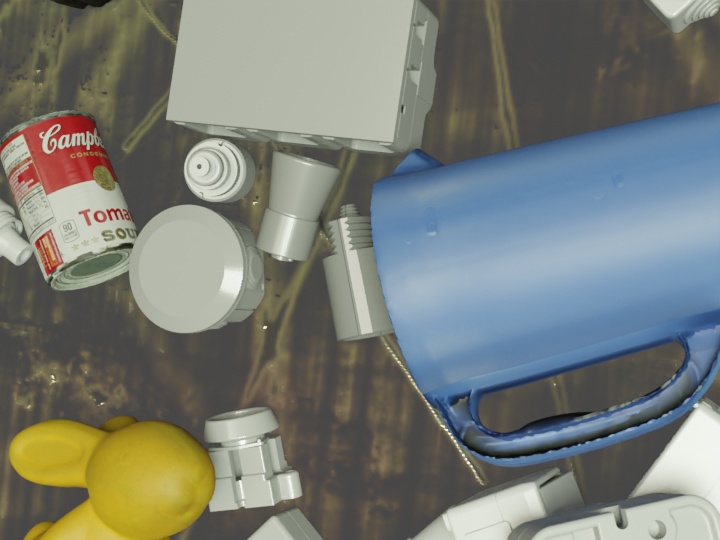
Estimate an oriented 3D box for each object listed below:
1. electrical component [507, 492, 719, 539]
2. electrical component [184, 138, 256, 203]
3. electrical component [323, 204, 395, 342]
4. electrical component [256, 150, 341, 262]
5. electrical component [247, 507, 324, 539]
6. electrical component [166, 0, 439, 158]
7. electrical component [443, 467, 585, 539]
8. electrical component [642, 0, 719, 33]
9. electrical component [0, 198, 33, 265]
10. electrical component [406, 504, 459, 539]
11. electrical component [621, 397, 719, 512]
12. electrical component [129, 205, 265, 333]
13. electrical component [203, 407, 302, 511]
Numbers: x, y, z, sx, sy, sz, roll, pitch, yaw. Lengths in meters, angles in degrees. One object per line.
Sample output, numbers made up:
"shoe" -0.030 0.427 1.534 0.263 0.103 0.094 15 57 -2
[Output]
"electrical component" 0.122 0.142 0.519 0.095 0.059 0.053 -11 81 -7
"electrical component" -0.092 -0.063 0.679 0.040 0.078 0.040 0 92 6
"electrical component" 0.000 0.000 0.657 0.043 0.043 0.081 -13 82 18
"electrical component" -0.041 -0.038 0.676 0.044 0.044 0.065 19 98 20
"electrical component" -0.048 0.187 0.645 0.047 0.077 0.065 -45 74 12
"electrical component" -0.034 -0.124 0.667 0.150 0.062 0.089 8 89 20
"electrical component" 0.091 0.147 0.588 0.061 0.096 0.061 -23 79 17
"electrical component" 0.181 -0.194 0.602 0.100 0.048 0.099 -41 75 13
"electrical component" -0.257 -0.028 0.751 0.062 0.048 0.048 36 99 11
"electrical component" 0.040 0.172 0.635 0.065 0.044 0.044 -33 77 20
"electrical component" 0.180 0.124 0.576 0.061 0.062 0.096 37 99 18
"electrical component" -0.102 0.000 0.689 0.080 0.051 0.080 -1 86 20
"electrical component" -0.072 0.117 0.675 0.066 0.048 0.055 -10 91 19
